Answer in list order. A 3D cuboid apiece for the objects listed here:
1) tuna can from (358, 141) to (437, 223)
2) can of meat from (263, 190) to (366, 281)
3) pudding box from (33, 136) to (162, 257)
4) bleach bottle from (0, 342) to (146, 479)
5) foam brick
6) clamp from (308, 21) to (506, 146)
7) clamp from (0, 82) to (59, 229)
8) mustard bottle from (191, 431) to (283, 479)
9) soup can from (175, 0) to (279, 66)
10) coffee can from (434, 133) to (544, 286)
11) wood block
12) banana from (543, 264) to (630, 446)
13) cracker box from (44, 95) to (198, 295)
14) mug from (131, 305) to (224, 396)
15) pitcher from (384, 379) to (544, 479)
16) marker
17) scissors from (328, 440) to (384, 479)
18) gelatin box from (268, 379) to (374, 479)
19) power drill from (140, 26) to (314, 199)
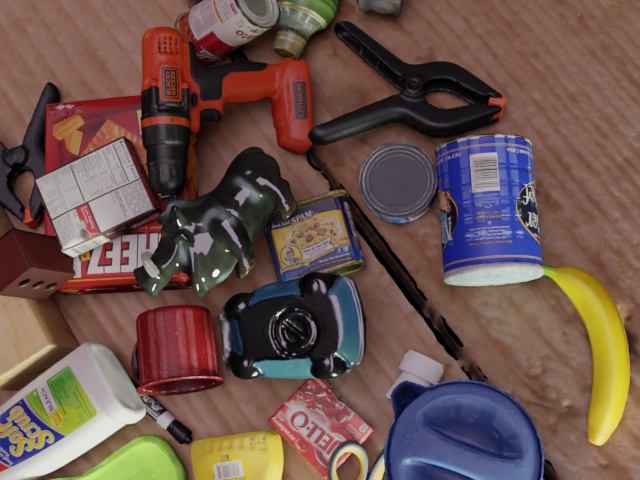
[{"bbox_3d":[0.086,-0.062,1.163,0.086,0.033,0.086,-2,79,8],"label":"tuna can"},{"bbox_3d":[-0.007,0.001,1.154,0.102,0.057,0.084,-17,80,6],"label":"can of meat"},{"bbox_3d":[-0.235,-0.046,1.134,0.113,0.039,0.090,-25,78,2],"label":"pudding box"},{"bbox_3d":[-0.313,0.219,1.148,0.251,0.068,0.103,-38,70,9],"label":"bleach bottle"},{"bbox_3d":[-0.305,0.027,1.116,0.053,0.078,0.051,-37,70,16],"label":"foam brick"},{"bbox_3d":[0.097,-0.169,1.172,0.210,0.036,0.164,4,63,2],"label":"clamp"},{"bbox_3d":[-0.340,-0.101,1.234,0.120,0.039,0.171,-24,80,2],"label":"clamp"},{"bbox_3d":[-0.077,0.298,1.106,0.096,0.058,0.191,-12,78,19],"label":"mustard bottle"},{"bbox_3d":[-0.104,-0.245,1.186,0.102,0.068,0.068,-23,74,39],"label":"soup can"},{"bbox_3d":[0.174,-0.029,1.108,0.103,0.102,0.140,-4,79,8],"label":"coffee can"},{"bbox_3d":[-0.364,0.055,1.180,0.090,0.090,0.206,-33,77,3],"label":"wood block"},{"bbox_3d":[0.283,0.108,1.102,0.070,0.037,0.198,-21,75,21],"label":"banana"},{"bbox_3d":[-0.220,-0.051,1.188,0.164,0.072,0.214,-3,80,8],"label":"cracker box"},{"bbox_3d":[-0.161,0.121,1.146,0.117,0.093,0.081,-22,68,39],"label":"mug"},{"bbox_3d":[0.141,0.212,0.995,0.145,0.242,0.149,0,79,9],"label":"pitcher"},{"bbox_3d":[-0.186,0.181,1.166,0.121,0.020,0.020,38,87,13],"label":"marker"},{"bbox_3d":[0.024,0.294,1.099,0.096,0.016,0.202,31,85,-14],"label":"scissors"},{"bbox_3d":[0.002,0.196,1.129,0.089,0.030,0.073,44,88,14],"label":"gelatin box"},{"bbox_3d":[-0.101,-0.134,1.149,0.187,0.057,0.184,0,83,-25],"label":"power drill"}]
